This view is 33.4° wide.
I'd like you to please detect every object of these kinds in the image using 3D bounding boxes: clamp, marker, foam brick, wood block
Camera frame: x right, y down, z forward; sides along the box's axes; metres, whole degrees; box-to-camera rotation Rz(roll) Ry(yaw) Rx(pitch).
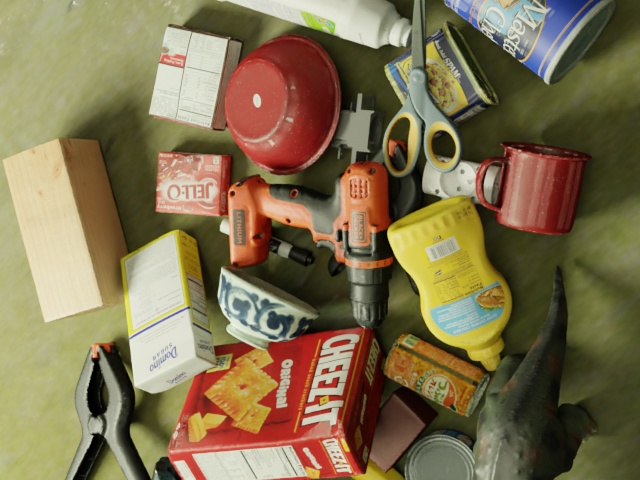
[{"bbox_3d":[0.081,-0.022,1.183,0.120,0.039,0.171,19,104,17],"label":"clamp"},{"bbox_3d":[-0.061,0.003,1.251,0.121,0.020,0.020,22,101,19],"label":"marker"},{"bbox_3d":[-0.258,0.234,1.320,0.165,0.036,0.210,1,88,36],"label":"clamp"},{"bbox_3d":[0.085,0.209,1.188,0.051,0.053,0.078,41,108,14],"label":"foam brick"},{"bbox_3d":[-0.304,-0.012,1.307,0.090,0.090,0.206,-17,87,22],"label":"wood block"}]

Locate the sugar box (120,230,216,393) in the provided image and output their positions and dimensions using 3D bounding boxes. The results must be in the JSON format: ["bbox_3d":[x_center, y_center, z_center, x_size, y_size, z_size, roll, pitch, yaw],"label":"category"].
[{"bbox_3d":[-0.179,0.083,1.249,0.093,0.048,0.176,-27,57,22],"label":"sugar box"}]

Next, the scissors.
[{"bbox_3d":[0.119,-0.157,1.111,0.096,0.016,0.202,20,107,18],"label":"scissors"}]

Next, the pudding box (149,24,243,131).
[{"bbox_3d":[-0.147,-0.192,1.264,0.090,0.039,0.113,16,100,20],"label":"pudding box"}]

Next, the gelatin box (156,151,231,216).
[{"bbox_3d":[-0.151,-0.067,1.276,0.089,0.030,0.073,6,96,22],"label":"gelatin box"}]

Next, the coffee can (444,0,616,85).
[{"bbox_3d":[0.212,-0.240,1.085,0.140,0.102,0.103,41,106,15],"label":"coffee can"}]

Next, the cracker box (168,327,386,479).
[{"bbox_3d":[-0.045,0.182,1.176,0.214,0.164,0.072,-10,127,22],"label":"cracker box"}]

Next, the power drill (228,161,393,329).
[{"bbox_3d":[-0.008,0.001,1.180,0.188,0.057,0.184,5,103,24],"label":"power drill"}]

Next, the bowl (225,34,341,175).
[{"bbox_3d":[-0.055,-0.154,1.197,0.162,0.055,0.162,0,91,38],"label":"bowl"}]

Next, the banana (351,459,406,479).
[{"bbox_3d":[0.081,0.299,1.191,0.198,0.069,0.037,57,146,16],"label":"banana"}]

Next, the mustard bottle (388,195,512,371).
[{"bbox_3d":[0.150,0.055,1.133,0.096,0.058,0.191,-24,105,6],"label":"mustard bottle"}]

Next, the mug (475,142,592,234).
[{"bbox_3d":[0.215,-0.054,1.095,0.117,0.093,0.081,4,103,-17],"label":"mug"}]

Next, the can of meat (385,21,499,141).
[{"bbox_3d":[0.130,-0.168,1.147,0.084,0.057,0.102,-31,81,22],"label":"can of meat"}]

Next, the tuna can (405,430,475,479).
[{"bbox_3d":[0.139,0.254,1.179,0.086,0.033,0.086,1,93,21],"label":"tuna can"}]

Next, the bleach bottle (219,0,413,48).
[{"bbox_3d":[-0.011,-0.266,1.178,0.251,0.102,0.068,24,91,15],"label":"bleach bottle"}]
